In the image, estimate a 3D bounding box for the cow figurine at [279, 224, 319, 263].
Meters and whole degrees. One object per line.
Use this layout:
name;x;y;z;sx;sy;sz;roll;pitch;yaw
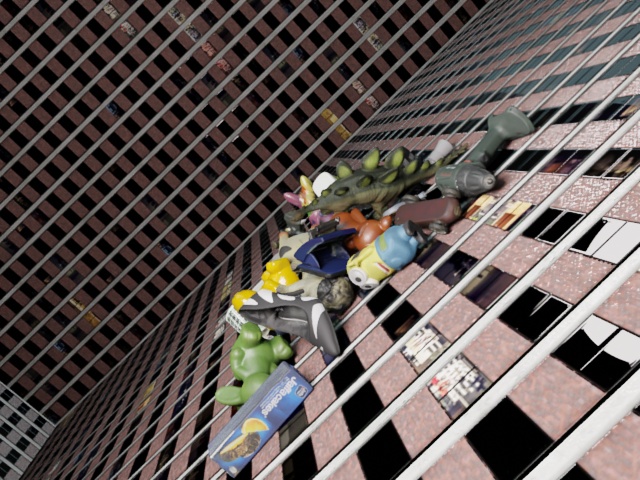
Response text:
cow figurine;-0.017;0.029;1.386;0.195;0.085;0.127;-11;51;24

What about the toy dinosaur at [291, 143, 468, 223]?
toy dinosaur;0.144;-0.135;1.329;0.471;0.105;0.198;-20;-28;-14

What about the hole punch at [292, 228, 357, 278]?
hole punch;0.014;0.023;1.148;0.142;0.092;0.116;-20;18;-41

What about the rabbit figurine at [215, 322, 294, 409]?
rabbit figurine;-0.135;0.269;1.057;0.159;0.121;0.170;-46;26;10

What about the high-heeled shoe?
high-heeled shoe;-0.064;0.162;1.030;0.145;0.086;0.249;-19;28;-14

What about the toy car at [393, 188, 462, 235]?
toy car;0.214;-0.051;1.087;0.202;0.053;0.089;-8;62;66

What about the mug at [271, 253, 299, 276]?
mug;-0.092;0.082;1.651;0.109;0.080;0.107;-38;25;2

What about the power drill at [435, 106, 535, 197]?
power drill;0.335;-0.166;1.075;0.207;0.086;0.232;-54;10;-8

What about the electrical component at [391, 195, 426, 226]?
electrical component;0.200;-0.059;1.215;0.102;0.045;0.078;-41;13;13

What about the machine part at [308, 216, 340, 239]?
machine part;-0.003;-0.004;1.232;0.084;0.039;0.138;-33;-14;-30

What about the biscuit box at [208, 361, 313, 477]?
biscuit box;-0.103;0.307;0.935;0.202;0.059;0.063;-47;10;-10

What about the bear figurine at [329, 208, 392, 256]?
bear figurine;0.105;-0.006;1.237;0.196;0.131;0.120;14;76;51

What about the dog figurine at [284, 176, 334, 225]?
dog figurine;0.002;-0.081;1.537;0.108;0.219;0.191;-47;11;6

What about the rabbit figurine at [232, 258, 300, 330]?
rabbit figurine;-0.133;0.148;1.348;0.173;0.162;0.122;-22;-6;-29

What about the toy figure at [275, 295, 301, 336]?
toy figure;-0.058;0.160;1.281;0.064;0.057;0.154;-1;39;46

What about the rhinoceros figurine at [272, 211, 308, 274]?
rhinoceros figurine;-0.072;0.008;1.535;0.073;0.190;0.112;25;48;37

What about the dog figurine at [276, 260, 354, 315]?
dog figurine;0.023;0.096;1.191;0.191;0.121;0.172;-13;37;44

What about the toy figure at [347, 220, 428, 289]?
toy figure;0.130;0.030;1.063;0.180;0.082;0.089;-43;0;28

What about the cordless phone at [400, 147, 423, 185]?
cordless phone;0.204;-0.158;1.507;0.184;0.089;0.147;-50;7;35
